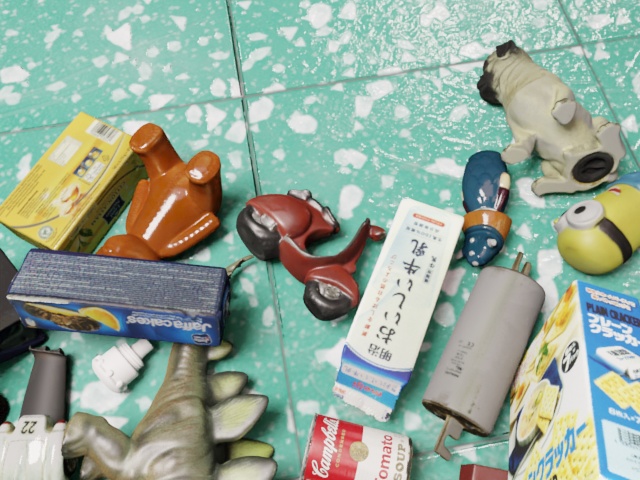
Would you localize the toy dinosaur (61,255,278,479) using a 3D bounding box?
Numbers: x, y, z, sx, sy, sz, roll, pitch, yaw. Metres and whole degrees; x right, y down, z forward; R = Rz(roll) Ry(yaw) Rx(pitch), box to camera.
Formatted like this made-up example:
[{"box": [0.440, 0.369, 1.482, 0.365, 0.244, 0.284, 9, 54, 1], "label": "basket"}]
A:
[{"box": [-0.143, 0.224, 0.529, 0.199, 0.105, 0.471, 3, 65, -6], "label": "toy dinosaur"}]

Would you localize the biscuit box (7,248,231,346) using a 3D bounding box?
[{"box": [-0.195, 0.059, 0.542, 0.203, 0.059, 0.063, 6, 49, -3], "label": "biscuit box"}]

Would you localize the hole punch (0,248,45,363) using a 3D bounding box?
[{"box": [-0.374, 0.082, 0.580, 0.116, 0.092, 0.142, -34, 74, -32], "label": "hole punch"}]

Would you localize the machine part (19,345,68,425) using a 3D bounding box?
[{"box": [-0.300, 0.183, 0.578, 0.084, 0.039, 0.139, -8, 69, 6], "label": "machine part"}]

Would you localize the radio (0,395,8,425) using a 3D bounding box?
[{"box": [-0.462, 0.183, 0.559, 0.230, 0.073, 0.131, 21, 69, 9], "label": "radio"}]

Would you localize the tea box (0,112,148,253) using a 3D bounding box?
[{"box": [-0.298, -0.062, 0.665, 0.098, 0.068, 0.169, 27, 71, 12], "label": "tea box"}]

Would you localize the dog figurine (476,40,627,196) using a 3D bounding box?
[{"box": [0.297, -0.163, 0.698, 0.172, 0.121, 0.191, 36, 36, -29], "label": "dog figurine"}]

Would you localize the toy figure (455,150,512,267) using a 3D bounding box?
[{"box": [0.201, -0.036, 0.651, 0.058, 0.064, 0.154, 11, 66, -5], "label": "toy figure"}]

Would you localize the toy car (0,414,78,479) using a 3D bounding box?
[{"box": [-0.277, 0.270, 0.512, 0.074, 0.056, 0.201, -1, 83, 0], "label": "toy car"}]

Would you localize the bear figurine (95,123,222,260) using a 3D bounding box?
[{"box": [-0.202, -0.014, 0.615, 0.120, 0.131, 0.196, 30, 64, 17], "label": "bear figurine"}]

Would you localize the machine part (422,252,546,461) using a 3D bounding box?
[{"box": [0.177, 0.116, 0.579, 0.079, 0.079, 0.243, 28, 70, 12], "label": "machine part"}]

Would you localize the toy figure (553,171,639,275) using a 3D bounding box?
[{"box": [0.365, -0.028, 0.638, 0.180, 0.082, 0.089, -25, 68, -12], "label": "toy figure"}]

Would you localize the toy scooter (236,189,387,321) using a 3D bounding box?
[{"box": [-0.001, -0.002, 0.633, 0.135, 0.075, 0.184, -37, 68, -23], "label": "toy scooter"}]
